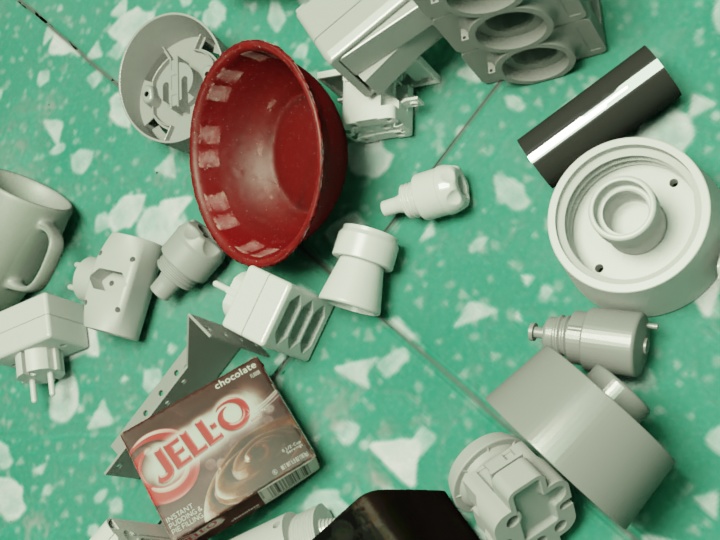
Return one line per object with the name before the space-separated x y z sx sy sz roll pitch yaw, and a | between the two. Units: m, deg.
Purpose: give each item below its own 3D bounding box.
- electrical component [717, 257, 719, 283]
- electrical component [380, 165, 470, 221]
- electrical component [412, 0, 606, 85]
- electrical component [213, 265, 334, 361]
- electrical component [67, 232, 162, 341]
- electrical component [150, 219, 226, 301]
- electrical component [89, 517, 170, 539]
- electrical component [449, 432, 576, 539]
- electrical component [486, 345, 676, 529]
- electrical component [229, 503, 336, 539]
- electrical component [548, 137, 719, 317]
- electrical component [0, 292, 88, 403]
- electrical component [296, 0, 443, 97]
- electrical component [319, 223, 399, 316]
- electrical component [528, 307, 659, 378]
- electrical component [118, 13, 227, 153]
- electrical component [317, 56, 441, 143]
electrical component | 0.243 -0.001 0.627 0.065 0.044 0.044 2 77 33
electrical component | 0.044 -0.051 0.749 0.061 0.035 0.035 -16 69 26
electrical component | 0.094 -0.180 0.692 0.089 0.150 0.061 -12 70 24
electrical component | -0.072 0.025 0.769 0.077 0.066 0.047 24 88 30
electrical component | -0.200 0.011 0.853 0.079 0.043 0.077 10 81 29
electrical component | -0.135 -0.005 0.824 0.062 0.043 0.043 -48 60 10
electrical component | -0.139 0.217 0.722 0.057 0.113 0.078 -49 60 4
electrical component | 0.090 0.135 0.652 0.058 0.078 0.057 -30 40 -12
electrical component | 0.133 0.090 0.623 0.060 0.108 0.108 -47 60 1
electrical component | -0.048 0.187 0.724 0.081 0.043 0.043 -28 65 17
electrical component | 0.168 -0.030 0.663 0.108 0.060 0.108 -8 72 26
electrical component | -0.258 0.068 0.865 0.066 0.047 0.076 -21 67 21
electrical component | 0.018 -0.172 0.731 0.096 0.062 0.061 -38 61 12
electrical component | 0.000 0.000 0.751 0.045 0.045 0.055 12 81 30
electrical component | 0.143 0.043 0.667 0.078 0.040 0.040 6 79 29
electrical component | -0.139 -0.145 0.854 0.099 0.064 0.099 -8 72 26
electrical component | 0.013 -0.128 0.782 0.081 0.042 0.063 -5 73 27
